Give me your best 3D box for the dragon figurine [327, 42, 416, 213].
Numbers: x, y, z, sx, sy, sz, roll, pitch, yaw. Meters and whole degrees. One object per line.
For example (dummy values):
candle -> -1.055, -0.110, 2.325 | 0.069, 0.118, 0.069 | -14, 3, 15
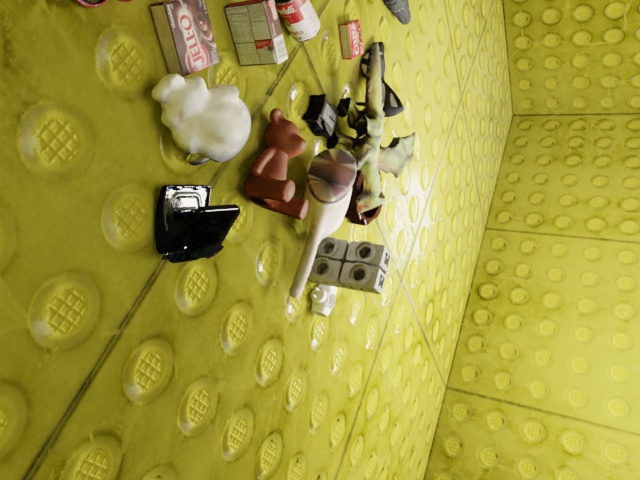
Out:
dragon figurine -> 0.156, -0.267, 1.321 | 0.241, 0.123, 0.409 | 16, 93, -43

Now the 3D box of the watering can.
watering can -> 0.003, -0.058, 1.146 | 0.219, 0.104, 0.356 | 103, 3, -53

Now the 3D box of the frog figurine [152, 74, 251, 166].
frog figurine -> -0.182, -0.202, 0.817 | 0.139, 0.124, 0.156 | -49, 151, -18
